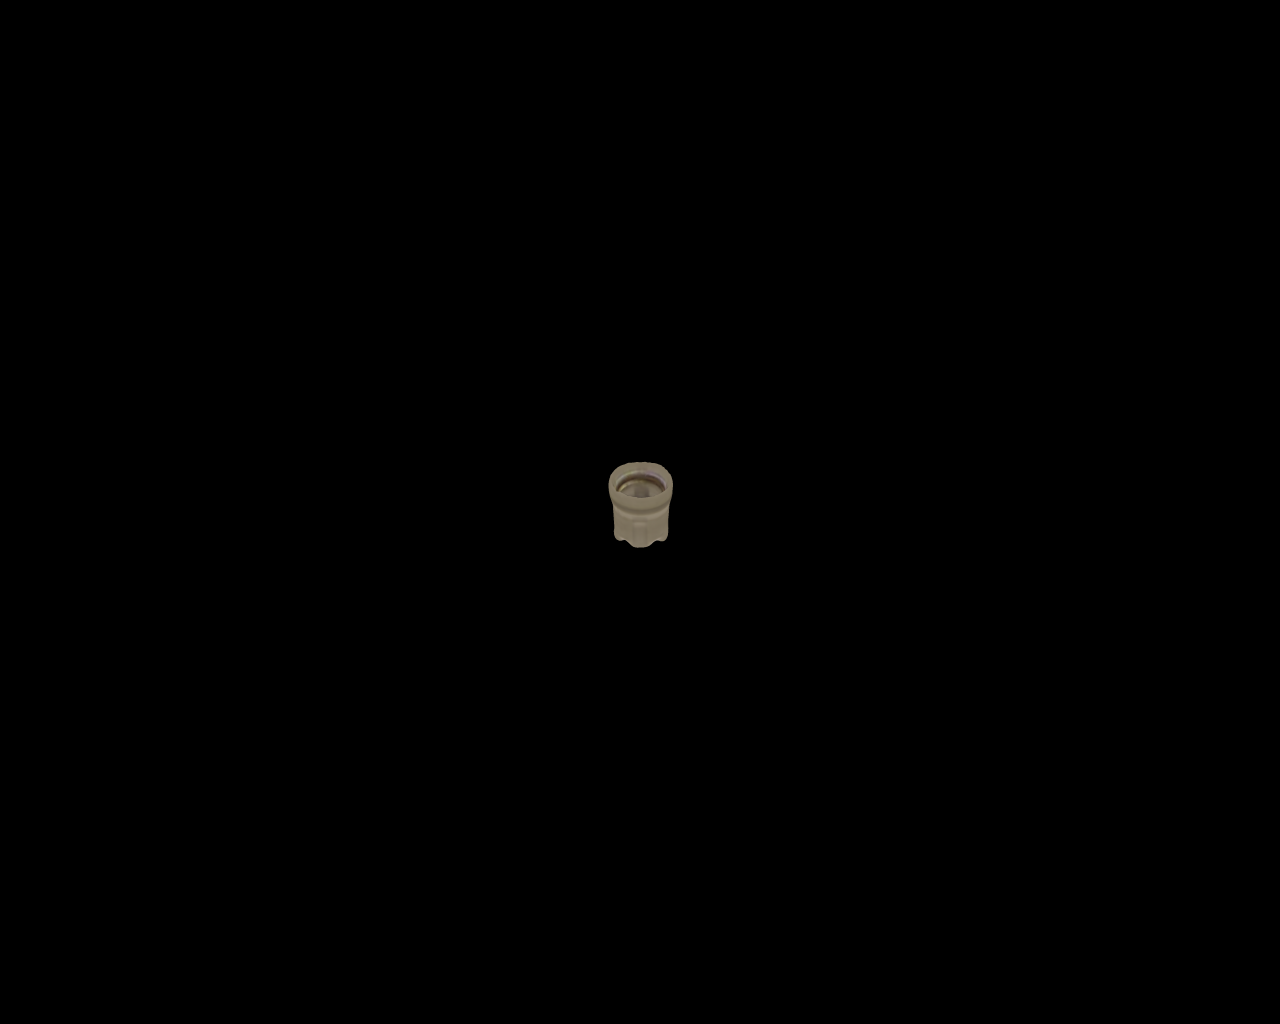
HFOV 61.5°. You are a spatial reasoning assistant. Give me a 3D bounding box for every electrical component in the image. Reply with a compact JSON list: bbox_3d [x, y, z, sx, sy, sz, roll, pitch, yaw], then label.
[{"bbox_3d":[0.001,-0.003,0.650,0.040,0.046,0.040,0,40,0],"label":"electrical component"}]
